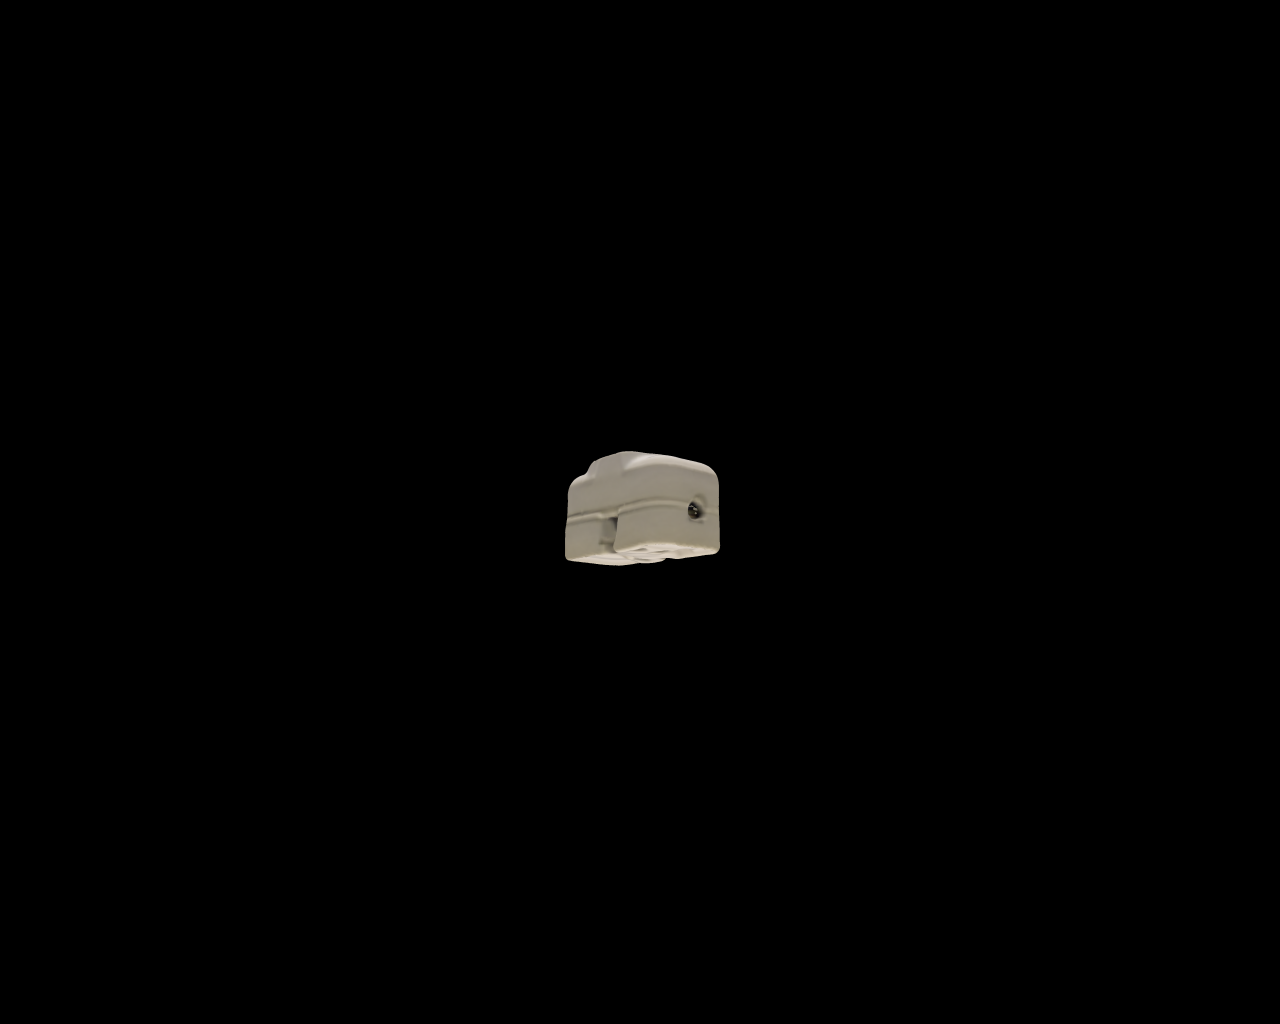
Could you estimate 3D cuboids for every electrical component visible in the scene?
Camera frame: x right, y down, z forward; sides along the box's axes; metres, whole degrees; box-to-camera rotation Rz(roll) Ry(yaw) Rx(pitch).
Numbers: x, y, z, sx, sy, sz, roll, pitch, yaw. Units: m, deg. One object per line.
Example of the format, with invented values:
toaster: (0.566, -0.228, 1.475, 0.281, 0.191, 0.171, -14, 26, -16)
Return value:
electrical component: (0.001, -0.003, 0.650, 0.054, 0.059, 0.095, 10, -14, -42)
